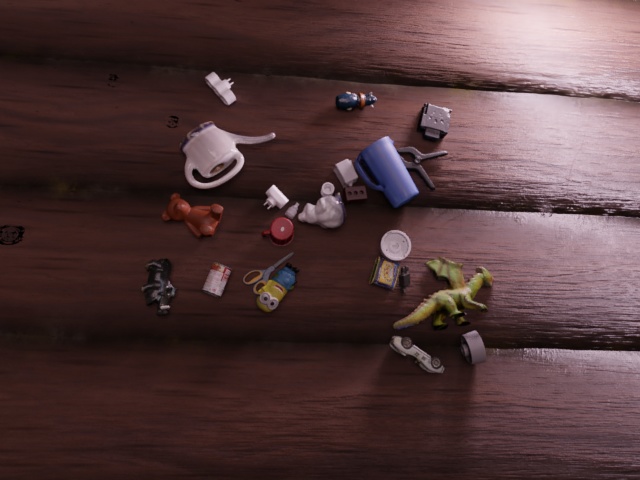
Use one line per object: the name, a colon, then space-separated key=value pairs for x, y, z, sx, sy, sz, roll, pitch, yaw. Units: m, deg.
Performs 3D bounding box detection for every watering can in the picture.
watering can: x=-0.350 y=-0.333 z=1.844 sx=0.350 sy=0.103 sz=0.225 roll=-40 pitch=82 yaw=-13

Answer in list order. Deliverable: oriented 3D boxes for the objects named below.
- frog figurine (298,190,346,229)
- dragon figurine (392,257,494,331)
frog figurine: x=0.005 y=-0.091 z=1.803 sx=0.160 sy=0.134 sz=0.125 roll=-18 pitch=62 yaw=-11
dragon figurine: x=0.433 y=0.178 z=1.810 sx=0.411 sy=0.119 sz=0.248 roll=-5 pitch=59 yaw=-9
